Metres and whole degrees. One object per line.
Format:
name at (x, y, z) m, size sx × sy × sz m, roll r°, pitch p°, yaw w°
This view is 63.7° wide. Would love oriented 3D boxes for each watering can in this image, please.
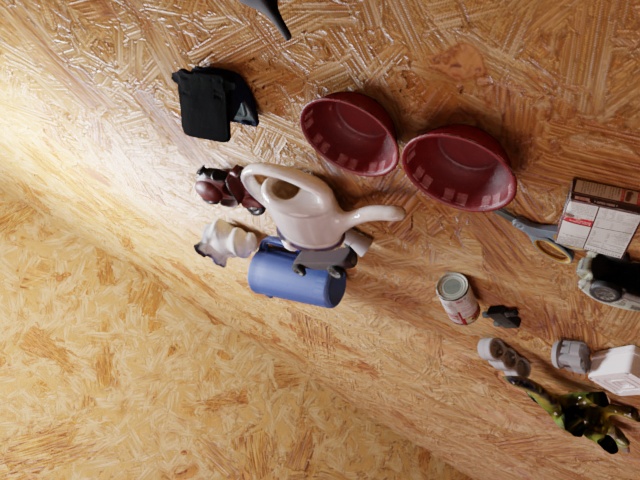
watering can at (0.003, -0.050, 0.990) m, size 0.349 × 0.106 × 0.219 m, roll 20°, pitch -24°, yaw 22°

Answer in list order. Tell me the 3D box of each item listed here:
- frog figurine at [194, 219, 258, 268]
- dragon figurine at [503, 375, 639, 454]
frog figurine at (-0.243, -0.003, 1.408) m, size 0.158 × 0.135 × 0.125 m, roll -25°, pitch 25°, yaw 26°
dragon figurine at (0.583, 0.408, 1.242) m, size 0.410 × 0.124 × 0.240 m, roll 28°, pitch -15°, yaw 1°
